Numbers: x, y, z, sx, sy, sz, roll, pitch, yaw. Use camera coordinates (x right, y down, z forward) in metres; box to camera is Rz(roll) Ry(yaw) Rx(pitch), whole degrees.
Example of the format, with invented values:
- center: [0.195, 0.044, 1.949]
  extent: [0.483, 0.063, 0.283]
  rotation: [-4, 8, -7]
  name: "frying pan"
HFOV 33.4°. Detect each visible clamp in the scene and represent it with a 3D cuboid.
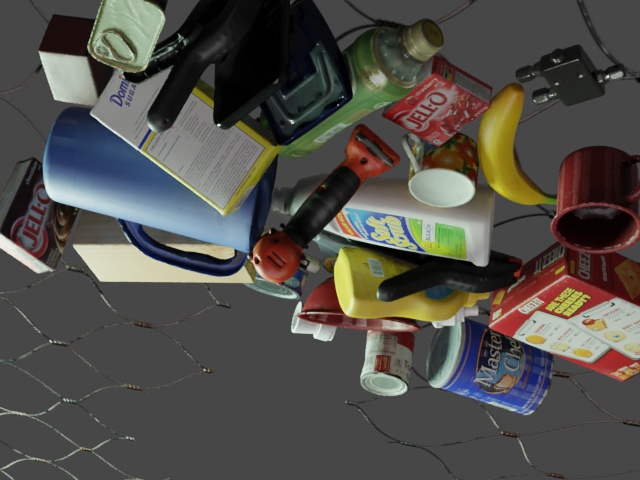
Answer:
- center: [0.140, 0.034, 1.246]
  extent: [0.210, 0.164, 0.036]
  rotation: [7, 116, -9]
  name: "clamp"
- center: [-0.119, -0.186, 0.995]
  extent: [0.039, 0.171, 0.120]
  rotation: [41, -179, -45]
  name: "clamp"

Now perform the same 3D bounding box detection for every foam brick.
- center: [-0.246, -0.182, 1.083]
  extent: [0.051, 0.053, 0.078]
  rotation: [7, 147, 5]
  name: "foam brick"

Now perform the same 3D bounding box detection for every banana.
- center: [0.198, -0.092, 1.113]
  extent: [0.070, 0.037, 0.197]
  rotation: [-22, 141, 11]
  name: "banana"

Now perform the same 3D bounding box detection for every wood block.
- center: [-0.182, -0.007, 1.305]
  extent: [0.206, 0.090, 0.091]
  rotation: [0, 147, 16]
  name: "wood block"

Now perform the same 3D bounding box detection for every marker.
- center: [-0.056, 0.013, 1.365]
  extent: [0.121, 0.020, 0.020]
  rotation: [22, 146, -17]
  name: "marker"

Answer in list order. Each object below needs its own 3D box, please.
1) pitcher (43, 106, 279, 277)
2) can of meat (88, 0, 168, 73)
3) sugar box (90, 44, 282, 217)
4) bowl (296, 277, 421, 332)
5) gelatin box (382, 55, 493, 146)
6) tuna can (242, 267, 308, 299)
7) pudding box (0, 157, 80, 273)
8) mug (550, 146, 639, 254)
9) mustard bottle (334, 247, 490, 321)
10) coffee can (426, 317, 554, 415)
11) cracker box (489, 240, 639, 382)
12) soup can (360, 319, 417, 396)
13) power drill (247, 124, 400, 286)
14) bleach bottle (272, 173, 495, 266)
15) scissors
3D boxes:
- center: [-0.173, -0.062, 1.173]
  extent: [0.243, 0.149, 0.145]
  rotation: [11, 159, 5]
  name: "pitcher"
- center: [-0.167, -0.218, 0.972]
  extent: [0.057, 0.084, 0.102]
  rotation: [19, 147, -14]
  name: "can of meat"
- center: [-0.133, -0.113, 1.071]
  extent: [0.176, 0.048, 0.093]
  rotation: [39, 108, 6]
  name: "sugar box"
- center: [0.052, 0.081, 1.380]
  extent: [0.162, 0.055, 0.162]
  rotation: [6, 170, 1]
  name: "bowl"
- center: [0.116, -0.137, 1.066]
  extent: [0.073, 0.030, 0.089]
  rotation: [26, 145, -22]
  name: "gelatin box"
- center: [-0.061, 0.048, 1.385]
  extent: [0.086, 0.033, 0.086]
  rotation: [16, 165, 4]
  name: "tuna can"
- center: [-0.345, -0.029, 1.295]
  extent: [0.039, 0.113, 0.090]
  rotation: [-9, 143, 35]
  name: "pudding box"
- center: [0.296, -0.049, 1.104]
  extent: [0.093, 0.081, 0.117]
  rotation: [24, 146, -20]
  name: "mug"
- center: [0.118, 0.056, 1.303]
  extent: [0.191, 0.096, 0.058]
  rotation: [4, 129, -16]
  name: "mustard bottle"
- center: [0.230, 0.170, 1.449]
  extent: [0.140, 0.102, 0.103]
  rotation: [19, 147, -13]
  name: "coffee can"
- center: [0.343, 0.086, 1.314]
  extent: [0.213, 0.072, 0.164]
  rotation: [23, 145, -17]
  name: "cracker box"
- center: [0.094, 0.154, 1.465]
  extent: [0.068, 0.102, 0.068]
  rotation: [8, 147, 5]
  name: "soup can"
- center: [0.000, -0.033, 1.118]
  extent: [0.057, 0.187, 0.184]
  rotation: [40, 180, -4]
  name: "power drill"
- center: [0.071, -0.029, 1.222]
  extent: [0.251, 0.068, 0.102]
  rotation: [6, 147, 12]
  name: "bleach bottle"
- center: [-0.009, 0.002, 1.336]
  extent: [0.201, 0.016, 0.096]
  rotation: [22, 146, -18]
  name: "scissors"
